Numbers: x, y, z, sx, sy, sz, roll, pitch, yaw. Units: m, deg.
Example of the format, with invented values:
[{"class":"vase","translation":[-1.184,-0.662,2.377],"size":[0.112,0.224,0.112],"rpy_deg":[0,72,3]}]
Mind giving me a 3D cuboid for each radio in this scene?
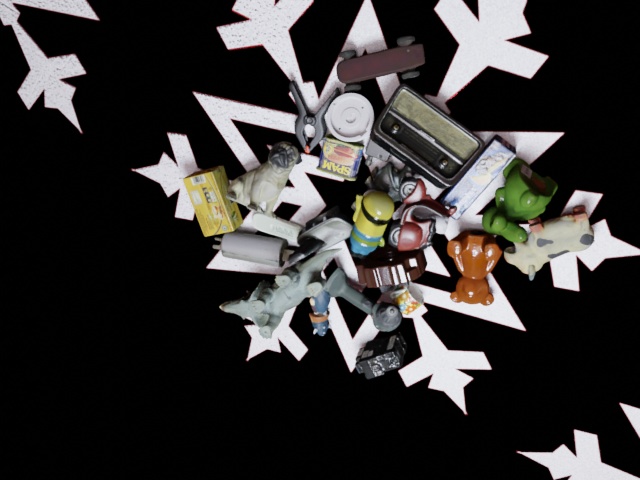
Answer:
[{"class":"radio","translation":[0.230,-0.222,1.183],"size":[0.230,0.073,0.131],"rpy_deg":[36,89,2]}]

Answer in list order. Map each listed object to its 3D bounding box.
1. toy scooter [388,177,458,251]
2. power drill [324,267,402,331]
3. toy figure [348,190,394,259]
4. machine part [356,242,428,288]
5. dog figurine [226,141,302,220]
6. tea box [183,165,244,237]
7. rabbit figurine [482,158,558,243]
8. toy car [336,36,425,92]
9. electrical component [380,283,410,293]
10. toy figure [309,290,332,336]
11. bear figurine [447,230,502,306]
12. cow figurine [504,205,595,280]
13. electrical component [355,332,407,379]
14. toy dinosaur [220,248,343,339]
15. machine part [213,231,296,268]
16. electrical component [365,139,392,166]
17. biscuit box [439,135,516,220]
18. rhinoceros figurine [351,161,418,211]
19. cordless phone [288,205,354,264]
[{"class":"toy scooter","translation":[0.234,-0.047,1.222],"size":[0.135,0.075,0.183],"rpy_deg":[15,117,13]},{"class":"power drill","translation":[0.115,0.152,1.351],"size":[0.207,0.231,0.086],"rpy_deg":[27,78,18]},{"class":"toy figure","translation":[0.119,-0.033,1.247],"size":[0.082,0.089,0.180],"rpy_deg":[-1,127,-30]},{"class":"machine part","translation":[0.172,0.055,1.295],"size":[0.179,0.179,0.056],"rpy_deg":[-9,108,21]},{"class":"dog figurine","translation":[-0.144,-0.168,1.359],"size":[0.173,0.121,0.190],"rpy_deg":[25,92,28]},{"class":"tea box","translation":[-0.283,-0.103,1.431],"size":[0.098,0.068,0.169],"rpy_deg":[-8,111,22]},{"class":"rabbit figurine","translation":[0.427,-0.063,1.185],"size":[0.121,0.159,0.170],"rpy_deg":[28,134,-6]},{"class":"toy car","translation":[0.132,-0.386,1.183],"size":[0.202,0.053,0.089],"rpy_deg":[-6,99,24]},{"class":"electrical component","translation":[0.169,0.098,1.366],"size":[0.119,0.075,0.047],"rpy_deg":[-20,104,20]},{"class":"toy figure","translation":[0.002,0.187,1.467],"size":[0.064,0.058,0.154],"rpy_deg":[0,111,-7]},{"class":"bear figurine","translation":[0.359,0.079,1.268],"size":[0.120,0.132,0.195],"rpy_deg":[8,109,20]},{"class":"cow figurine","translation":[0.515,0.010,1.214],"size":[0.195,0.085,0.127],"rpy_deg":[-18,99,23]},{"class":"electrical component","translation":[0.160,0.310,1.437],"size":[0.134,0.115,0.058],"rpy_deg":[-24,99,26]},{"class":"toy dinosaur","translation":[-0.077,0.123,1.405],"size":[0.405,0.192,0.131],"rpy_deg":[-34,102,18]},{"class":"machine part","translation":[-0.175,0.022,1.445],"size":[0.243,0.079,0.079],"rpy_deg":[8,115,15]},{"class":"electrical component","translation":[0.142,-0.213,1.271],"size":[0.063,0.021,0.094],"rpy_deg":[24,117,7]},{"class":"biscuit box","translation":[0.351,-0.138,1.212],"size":[0.059,0.063,0.202],"rpy_deg":[37,119,2]},{"class":"rhinoceros figurine","translation":[0.158,-0.118,1.278],"size":[0.112,0.073,0.190],"rpy_deg":[38,119,1]},{"class":"cordless phone","translation":[-0.002,-0.004,1.317],"size":[0.147,0.184,0.088],"rpy_deg":[-28,97,26]}]
